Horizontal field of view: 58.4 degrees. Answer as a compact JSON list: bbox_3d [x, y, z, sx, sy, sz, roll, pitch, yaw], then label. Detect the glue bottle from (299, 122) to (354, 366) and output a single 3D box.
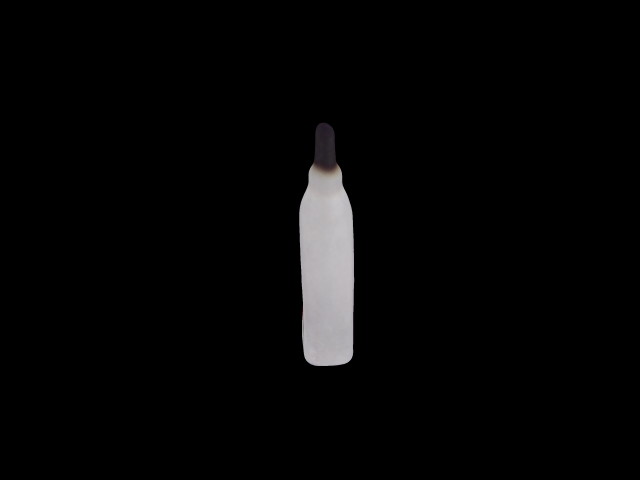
[{"bbox_3d":[0.004,0.001,0.400,0.037,0.173,0.078,-3,32,-4],"label":"glue bottle"}]
